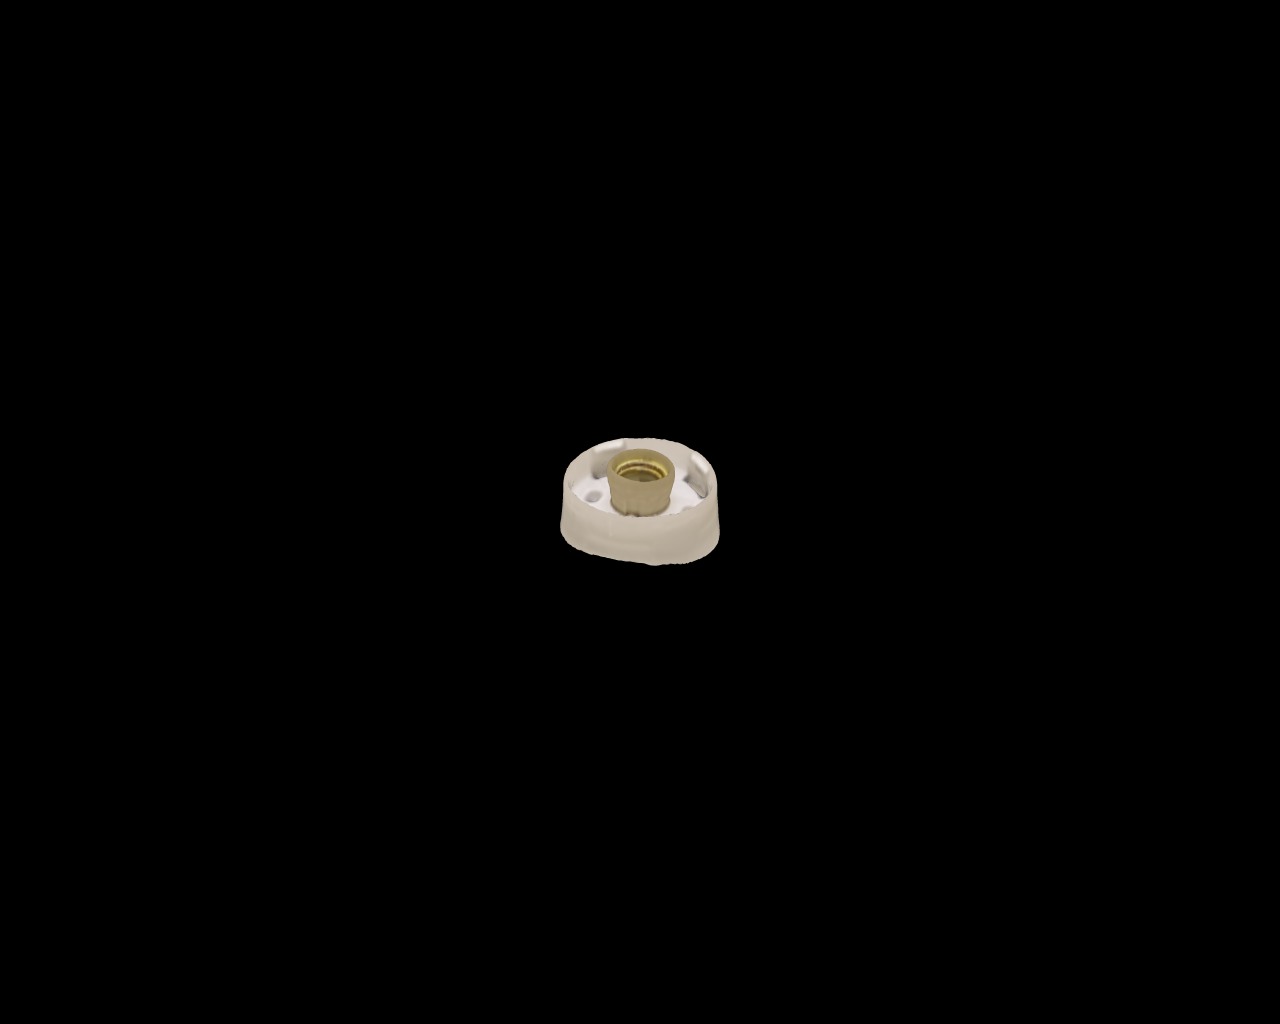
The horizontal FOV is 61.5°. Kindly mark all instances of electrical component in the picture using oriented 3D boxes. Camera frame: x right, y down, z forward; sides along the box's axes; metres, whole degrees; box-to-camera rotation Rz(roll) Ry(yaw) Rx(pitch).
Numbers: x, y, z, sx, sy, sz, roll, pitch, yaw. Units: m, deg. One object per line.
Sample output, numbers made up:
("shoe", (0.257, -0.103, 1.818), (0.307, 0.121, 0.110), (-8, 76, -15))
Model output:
("electrical component", (0.001, -0.003, 0.650), (0.099, 0.064, 0.099), (0, 35, 0))
